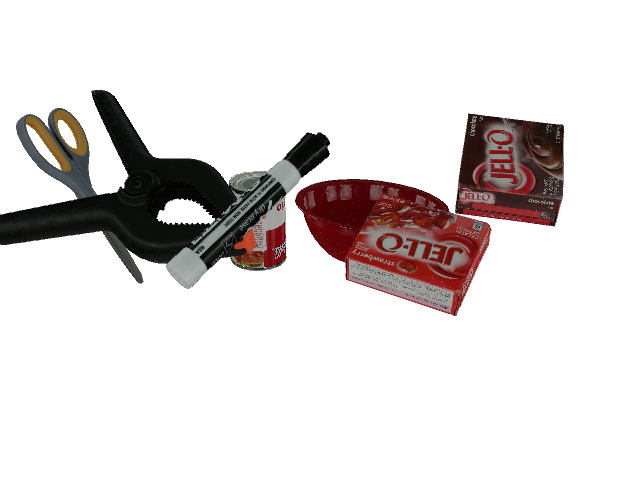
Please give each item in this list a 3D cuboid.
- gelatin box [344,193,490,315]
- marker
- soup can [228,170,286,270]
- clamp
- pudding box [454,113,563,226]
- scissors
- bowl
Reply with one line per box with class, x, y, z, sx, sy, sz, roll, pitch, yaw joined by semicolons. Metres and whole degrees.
gelatin box;0.072;0.008;0.788;0.089;0.030;0.073;17;50;17
marker;-0.039;-0.020;0.609;0.121;0.020;0.020;-45;16;-17
soup can;-0.075;-0.024;1.273;0.068;0.102;0.068;0;27;0
clamp;-0.141;-0.043;0.846;0.210;0.164;0.036;14;-32;17
pudding box;0.171;-0.065;0.962;0.090;0.039;0.113;8;40;6
scissors;-0.233;-0.055;1.093;0.016;0.201;0.096;-25;27;27
bowl;0.052;-0.014;1.119;0.162;0.055;0.162;4;21;-2
